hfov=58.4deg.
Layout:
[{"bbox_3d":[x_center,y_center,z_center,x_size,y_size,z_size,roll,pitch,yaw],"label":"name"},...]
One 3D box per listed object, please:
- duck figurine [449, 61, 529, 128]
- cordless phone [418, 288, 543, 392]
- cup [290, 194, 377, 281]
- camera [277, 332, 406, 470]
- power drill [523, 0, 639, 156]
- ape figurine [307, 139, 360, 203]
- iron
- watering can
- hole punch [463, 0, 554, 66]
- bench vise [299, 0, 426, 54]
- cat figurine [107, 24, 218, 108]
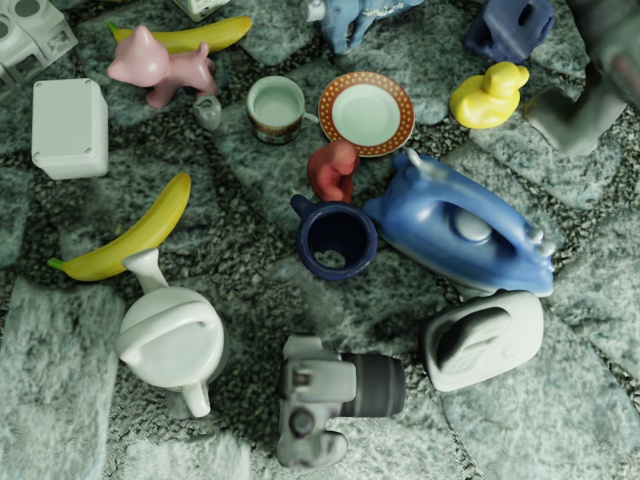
[{"bbox_3d":[0.228,-0.200,0.761,0.104,0.086,0.077,-21,75,-10],"label":"duck figurine"},{"bbox_3d":[0.187,0.098,0.613,0.148,0.185,0.094,-20,75,-10],"label":"cordless phone"},{"bbox_3d":[0.006,0.002,0.676,0.092,0.095,0.117,-43,80,-15],"label":"cup"},{"bbox_3d":[0.023,0.174,0.621,0.137,0.101,0.143,2,73,-4],"label":"camera"},{"bbox_3d":[0.339,-0.199,0.706,0.076,0.208,0.229,-39,79,-14],"label":"power drill"},{"bbox_3d":[0.022,-0.092,0.708,0.076,0.092,0.078,43,74,9],"label":"ape figurine"},{"bbox_3d":[0.186,-0.019,0.672,0.258,0.141,0.119,30,73,5],"label":"iron"},{"bbox_3d":[-0.155,0.093,0.582,0.172,0.194,0.101,43,75,9],"label":"watering can"},{"bbox_3d":[0.271,-0.308,0.795,0.101,0.091,0.109,31,73,5],"label":"hole punch"},{"bbox_3d":[0.078,-0.338,0.722,0.121,0.220,0.208,39,74,8],"label":"bench vise"},{"bbox_3d":[-0.197,-0.222,0.717,0.128,0.118,0.067,-11,74,-8],"label":"cat figurine"}]
